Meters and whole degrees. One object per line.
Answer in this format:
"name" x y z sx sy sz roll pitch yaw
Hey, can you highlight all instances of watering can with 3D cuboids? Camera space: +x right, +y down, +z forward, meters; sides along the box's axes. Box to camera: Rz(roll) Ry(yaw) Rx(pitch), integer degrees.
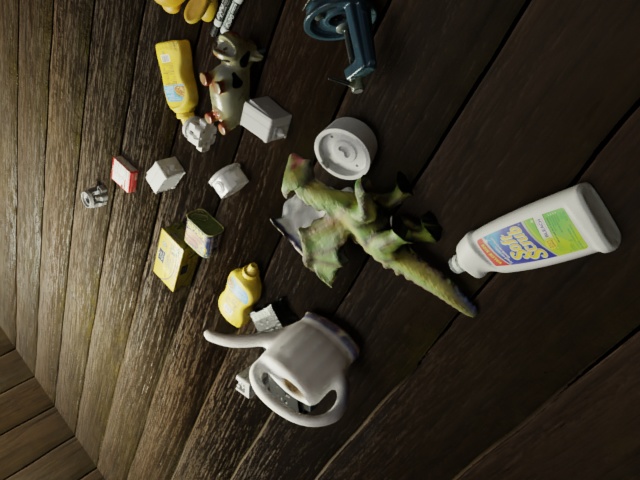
"watering can" -0.067 0.237 1.097 0.351 0.228 0.101 33 145 27

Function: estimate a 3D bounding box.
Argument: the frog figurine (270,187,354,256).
"frog figurine" 0.003 -0.051 1.018 0.159 0.121 0.139 -42 66 6

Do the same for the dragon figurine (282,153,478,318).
"dragon figurine" 0.076 0.010 0.918 0.240 0.124 0.408 -28 100 38
